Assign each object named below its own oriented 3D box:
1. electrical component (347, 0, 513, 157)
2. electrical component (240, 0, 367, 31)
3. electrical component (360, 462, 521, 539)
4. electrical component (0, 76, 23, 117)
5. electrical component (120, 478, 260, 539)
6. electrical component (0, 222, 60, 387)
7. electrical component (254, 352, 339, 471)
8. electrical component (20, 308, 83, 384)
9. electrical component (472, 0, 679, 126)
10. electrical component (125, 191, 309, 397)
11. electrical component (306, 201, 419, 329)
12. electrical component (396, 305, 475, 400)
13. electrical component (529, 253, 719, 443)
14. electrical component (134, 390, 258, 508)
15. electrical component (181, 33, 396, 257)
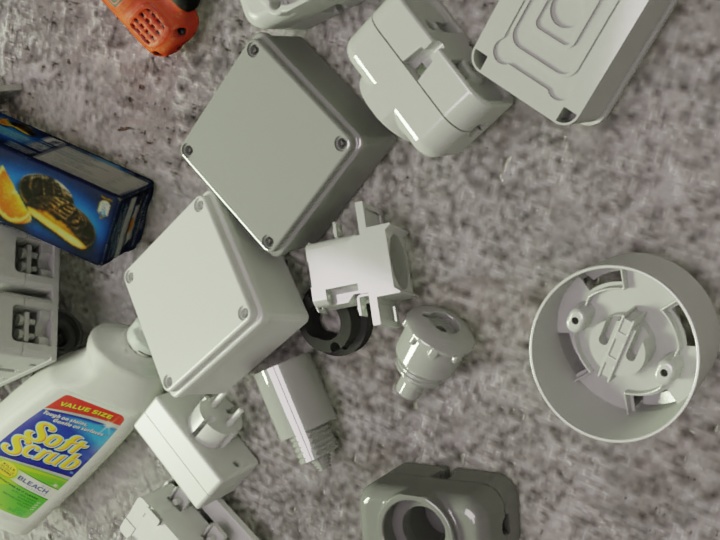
[{"bbox_3d":[0.040,-0.119,0.666,0.059,0.054,0.095,-42,76,31],"label":"electrical component"},{"bbox_3d":[-0.032,-0.194,0.693,0.095,0.059,0.053,-18,89,33],"label":"electrical component"},{"bbox_3d":[0.050,0.165,0.710,0.095,0.059,0.053,1,99,32],"label":"electrical component"},{"bbox_3d":[-0.316,-0.123,0.895,0.081,0.042,0.063,-23,90,34],"label":"electrical component"},{"bbox_3d":[-0.121,0.219,0.825,0.121,0.063,0.078,43,118,18],"label":"electrical component"},{"bbox_3d":[-0.319,0.040,0.877,0.186,0.060,0.105,-23,63,42],"label":"electrical component"},{"bbox_3d":[-0.040,0.104,0.765,0.043,0.043,0.081,-26,85,33],"label":"electrical component"},{"bbox_3d":[-0.262,0.062,0.894,0.055,0.048,0.066,-35,80,40],"label":"electrical component"},{"bbox_3d":[0.126,-0.145,0.605,0.078,0.057,0.113,38,117,20],"label":"electrical component"},{"bbox_3d":[-0.105,0.018,0.768,0.109,0.056,0.108,-41,62,31],"label":"electrical component"},{"bbox_3d":[0.000,0.000,0.707,0.064,0.042,0.081,-12,80,19],"label":"electrical component"},{"bbox_3d":[0.043,0.057,0.704,0.048,0.048,0.062,38,123,21],"label":"electrical component"},{"bbox_3d":[0.153,0.041,0.616,0.099,0.064,0.099,18,119,34],"label":"electrical component"},{"bbox_3d":[-0.114,0.120,0.811,0.083,0.047,0.075,49,119,15],"label":"electrical component"},{"bbox_3d":[-0.050,-0.085,0.727,0.108,0.056,0.108,48,120,16],"label":"electrical component"}]
